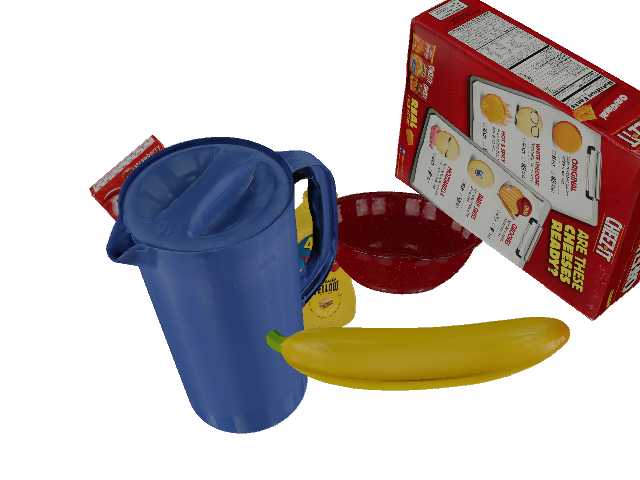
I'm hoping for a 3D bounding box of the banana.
[{"bbox_3d":[0.062,0.067,0.668,0.198,0.037,0.069,0,25,2],"label":"banana"}]

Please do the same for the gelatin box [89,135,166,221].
[{"bbox_3d":[-0.181,-0.052,1.103,0.089,0.073,0.030,-41,26,-3],"label":"gelatin box"}]

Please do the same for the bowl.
[{"bbox_3d":[0.074,0.007,1.014,0.162,0.055,0.162,2,23,-1],"label":"bowl"}]

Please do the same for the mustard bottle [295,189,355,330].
[{"bbox_3d":[-0.002,0.015,1.255,0.096,0.192,0.058,-9,28,-23],"label":"mustard bottle"}]

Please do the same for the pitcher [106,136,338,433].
[{"bbox_3d":[-0.066,0.041,0.875,0.149,0.243,0.145,4,45,12],"label":"pitcher"}]

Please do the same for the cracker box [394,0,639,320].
[{"bbox_3d":[0.159,-0.067,0.811,0.072,0.164,0.214,-33,56,-29],"label":"cracker box"}]
